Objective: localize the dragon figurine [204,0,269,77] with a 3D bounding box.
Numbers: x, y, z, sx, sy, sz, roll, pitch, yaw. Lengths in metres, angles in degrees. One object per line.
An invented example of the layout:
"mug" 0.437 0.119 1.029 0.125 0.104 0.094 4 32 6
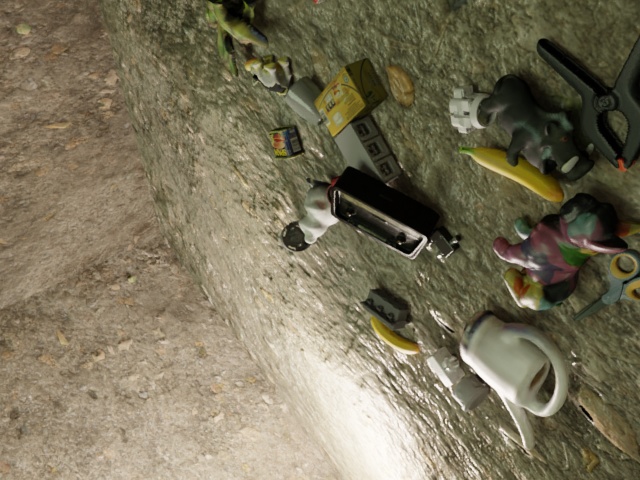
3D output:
"dragon figurine" -0.229 -0.549 1.377 0.237 0.123 0.418 96 150 -56

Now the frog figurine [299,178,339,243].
"frog figurine" 0.004 -0.068 1.360 0.123 0.135 0.161 9 76 23

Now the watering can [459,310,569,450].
"watering can" 0.387 0.281 1.060 0.227 0.105 0.339 40 147 39
